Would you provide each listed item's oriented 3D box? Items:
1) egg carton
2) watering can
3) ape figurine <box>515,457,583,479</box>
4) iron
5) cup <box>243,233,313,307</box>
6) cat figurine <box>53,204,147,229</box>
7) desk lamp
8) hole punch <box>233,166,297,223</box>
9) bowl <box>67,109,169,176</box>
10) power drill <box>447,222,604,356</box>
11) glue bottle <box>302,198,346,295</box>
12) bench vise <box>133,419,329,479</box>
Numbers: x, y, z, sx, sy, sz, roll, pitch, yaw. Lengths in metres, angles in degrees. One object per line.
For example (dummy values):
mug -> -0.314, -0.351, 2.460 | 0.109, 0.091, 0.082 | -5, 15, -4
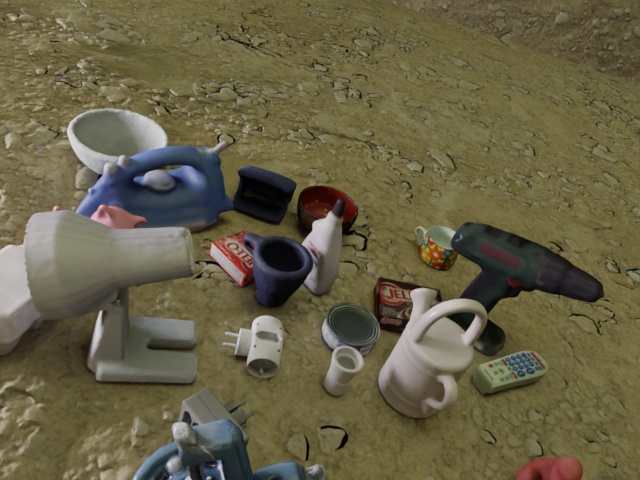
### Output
egg carton -> -0.388, 0.070, 0.723 | 0.107, 0.069, 0.150 | 24, 38, 4
watering can -> 0.155, 0.143, 0.786 | 0.101, 0.194, 0.172 | -8, 46, -32
ape figurine -> 0.301, 0.309, 0.736 | 0.077, 0.092, 0.076 | 41, 42, 24
iron -> -0.264, -0.092, 0.918 | 0.259, 0.141, 0.118 | -12, 48, -35
cup -> -0.076, 0.049, 0.873 | 0.117, 0.095, 0.092 | 32, 39, 14
cat figurine -> -0.319, -0.014, 0.817 | 0.128, 0.118, 0.067 | 16, 38, -6
desk lamp -> -0.235, 0.065, 0.683 | 0.204, 0.213, 0.117 | 6, 40, -18
hole punch -> -0.100, -0.101, 1.048 | 0.108, 0.091, 0.101 | 19, 38, -2
bowl -> -0.356, -0.159, 1.011 | 0.167, 0.075, 0.167 | 13, 38, -10
power drill -> 0.296, 0.082, 0.914 | 0.229, 0.208, 0.076 | 36, 40, 19
glue bottle -> 0.008, 0.003, 0.904 | 0.037, 0.173, 0.078 | -17, 51, -38
bench vise -> -0.089, 0.224, 0.552 | 0.208, 0.220, 0.121 | -14, 49, -37
